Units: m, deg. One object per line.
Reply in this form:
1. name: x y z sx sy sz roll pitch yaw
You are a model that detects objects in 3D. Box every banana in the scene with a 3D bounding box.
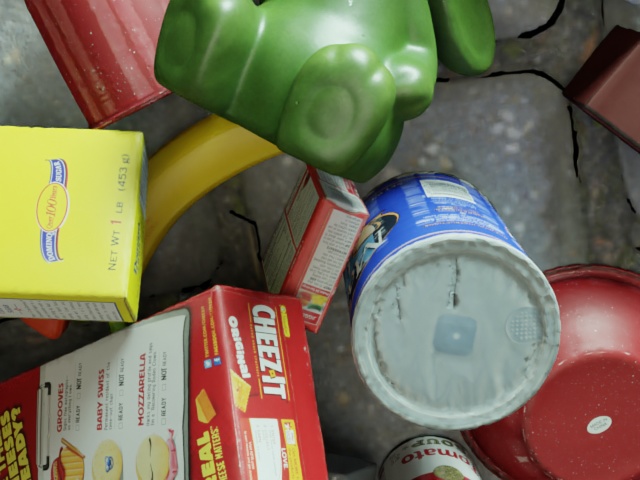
1. banana: -0.072 -0.027 0.618 0.069 0.037 0.198 43 97 -8

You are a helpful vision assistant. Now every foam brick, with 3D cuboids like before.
1. foam brick: 0.186 -0.077 0.602 0.078 0.053 0.051 34 103 -12

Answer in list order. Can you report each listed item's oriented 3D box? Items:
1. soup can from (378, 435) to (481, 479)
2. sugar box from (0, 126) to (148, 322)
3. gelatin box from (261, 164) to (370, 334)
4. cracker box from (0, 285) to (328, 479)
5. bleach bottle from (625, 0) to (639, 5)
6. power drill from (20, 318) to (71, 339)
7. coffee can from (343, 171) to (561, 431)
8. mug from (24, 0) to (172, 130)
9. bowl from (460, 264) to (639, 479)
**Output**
1. soup can: 0.072 0.171 0.648 0.068 0.102 0.068 0 107 -1
2. sugar box: -0.178 -0.010 0.537 0.176 0.048 0.093 2 68 -2
3. gelatin box: -0.004 0.001 0.602 0.030 0.089 0.073 20 105 -13
4. cracker box: -0.093 0.135 0.567 0.214 0.071 0.164 -25 66 37
5. bleach bottle: 0.110 -0.200 0.550 0.250 0.102 0.068 35 98 -19
6. power drill: -0.229 -0.004 0.613 0.187 0.057 0.184 16 108 -6
7. coffee can: 0.065 0.027 0.584 0.103 0.140 0.103 0 107 -1
8. mug: -0.094 -0.117 0.572 0.117 0.093 0.081 -31 102 -24
9. bowl: 0.164 0.099 0.653 0.162 0.055 0.162 0 107 -1
